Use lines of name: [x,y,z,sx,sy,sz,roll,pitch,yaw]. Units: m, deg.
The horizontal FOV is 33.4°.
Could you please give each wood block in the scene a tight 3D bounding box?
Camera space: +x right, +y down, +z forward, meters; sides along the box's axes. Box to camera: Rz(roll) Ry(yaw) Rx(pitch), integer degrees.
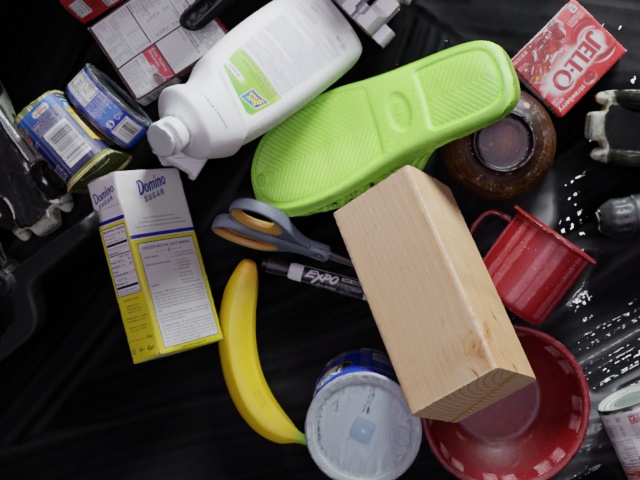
wood block: [0.101,0.049,0.961,0.091,0.090,0.206,-33,62,23]

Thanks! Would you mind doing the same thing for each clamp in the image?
clamp: [-0.291,0.033,1.023,0.165,0.036,0.210,15,116,13]
clamp: [-0.062,-0.273,0.986,0.171,0.120,0.039,-30,58,-21]

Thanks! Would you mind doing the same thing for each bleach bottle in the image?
bleach bottle: [-0.066,-0.144,0.942,0.102,0.250,0.068,50,136,-1]

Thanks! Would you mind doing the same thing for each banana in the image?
banana: [-0.064,0.120,1.054,0.069,0.037,0.198,-20,92,-1]

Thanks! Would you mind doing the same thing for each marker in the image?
marker: [0.001,0.038,1.053,0.121,0.020,0.020,15,94,2]

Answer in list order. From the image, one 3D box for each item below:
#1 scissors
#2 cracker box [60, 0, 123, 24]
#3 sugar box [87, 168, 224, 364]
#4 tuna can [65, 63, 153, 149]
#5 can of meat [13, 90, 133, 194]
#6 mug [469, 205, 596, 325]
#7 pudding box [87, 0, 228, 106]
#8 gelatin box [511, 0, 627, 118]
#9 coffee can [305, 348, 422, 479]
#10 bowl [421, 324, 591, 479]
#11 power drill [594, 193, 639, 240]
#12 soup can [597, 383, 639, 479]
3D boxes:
scissors: [-0.007,0.001,1.022,0.202,0.096,0.016,13,65,5]
cracker box: [-0.180,-0.332,1.000,0.214,0.072,0.164,-30,78,5]
sugar box: [-0.156,0.022,1.015,0.048,0.093,0.176,-20,84,33]
tuna can: [-0.202,-0.127,1.021,0.086,0.086,0.034,45,96,0]
can of meat: [-0.235,-0.094,1.018,0.057,0.102,0.084,-42,89,5]
mug: [0.190,0.019,1.012,0.117,0.093,0.081,38,100,19]
pudding box: [-0.154,-0.199,1.038,0.113,0.039,0.090,-33,89,2]
gelatin box: [0.235,-0.174,1.022,0.073,0.030,0.089,45,95,0]
coffee can: [0.041,0.162,0.997,0.103,0.140,0.103,0,93,3]
bowl: [0.174,0.157,1.030,0.162,0.055,0.162,0,93,-1]
power drill: [0.362,0.037,1.014,0.184,0.057,0.187,-8,93,3]
soup can: [0.316,0.195,1.021,0.068,0.068,0.102,-25,91,4]
